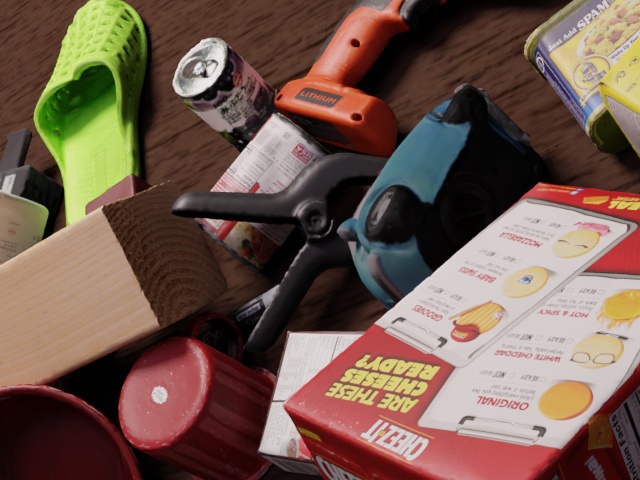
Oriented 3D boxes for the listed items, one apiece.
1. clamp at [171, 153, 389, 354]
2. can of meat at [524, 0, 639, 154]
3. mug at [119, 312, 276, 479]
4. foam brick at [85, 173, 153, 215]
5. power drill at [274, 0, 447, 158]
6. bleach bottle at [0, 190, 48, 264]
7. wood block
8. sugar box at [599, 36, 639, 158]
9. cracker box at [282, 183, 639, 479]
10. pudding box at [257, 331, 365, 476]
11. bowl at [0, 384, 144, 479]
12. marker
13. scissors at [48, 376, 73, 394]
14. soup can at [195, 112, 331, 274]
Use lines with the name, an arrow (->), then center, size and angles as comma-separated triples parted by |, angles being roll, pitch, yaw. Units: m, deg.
clamp -> -0.005, 0.001, 0.736 | 0.171, 0.039, 0.120 | -19, 90, -3
can of meat -> 0.193, -0.114, 0.666 | 0.102, 0.057, 0.084 | -37, 50, 16
mug -> -0.079, 0.105, 0.729 | 0.093, 0.081, 0.117 | -7, 60, 35
foam brick -> -0.140, -0.006, 0.847 | 0.053, 0.078, 0.051 | -31, 50, 20
power drill -> 0.062, -0.155, 0.795 | 0.185, 0.057, 0.187 | 18, 73, 47
bleach bottle -> -0.299, 0.082, 0.885 | 0.068, 0.102, 0.251 | 12, 84, 19
wood block -> -0.182, 0.046, 0.776 | 0.206, 0.090, 0.091 | -26, 92, 31
sugar box -> 0.233, -0.037, 0.562 | 0.048, 0.093, 0.176 | -49, 46, 1
cracker box -> 0.114, 0.061, 0.539 | 0.213, 0.072, 0.164 | -39, 28, -24
pudding box -> 0.021, 0.105, 0.681 | 0.114, 0.039, 0.090 | -2, 63, 36
bowl -> -0.193, 0.173, 0.762 | 0.162, 0.055, 0.162 | 2, 100, 9
marker -> -0.073, 0.068, 0.790 | 0.121, 0.020, 0.020 | -30, 49, 20
scissors -> -0.233, 0.201, 0.838 | 0.096, 0.016, 0.201 | -19, 54, 31
soup can -> -0.039, -0.035, 0.793 | 0.102, 0.068, 0.069 | -51, 45, 1
